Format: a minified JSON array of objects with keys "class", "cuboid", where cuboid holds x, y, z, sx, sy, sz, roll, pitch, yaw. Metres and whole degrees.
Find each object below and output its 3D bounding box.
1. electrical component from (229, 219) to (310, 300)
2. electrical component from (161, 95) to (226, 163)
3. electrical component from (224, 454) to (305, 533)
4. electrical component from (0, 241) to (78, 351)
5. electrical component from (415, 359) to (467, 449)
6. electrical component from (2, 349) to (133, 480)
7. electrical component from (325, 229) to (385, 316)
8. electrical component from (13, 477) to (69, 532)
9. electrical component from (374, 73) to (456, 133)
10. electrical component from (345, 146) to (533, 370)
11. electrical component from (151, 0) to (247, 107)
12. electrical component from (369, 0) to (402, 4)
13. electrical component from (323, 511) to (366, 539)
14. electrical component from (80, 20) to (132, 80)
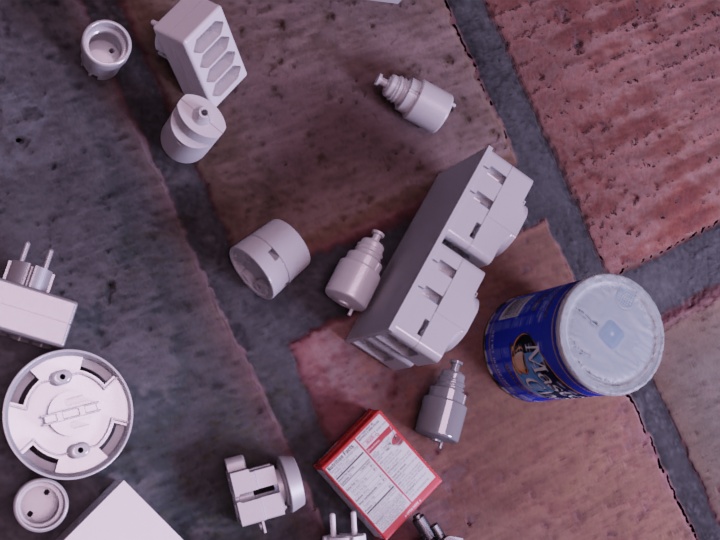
[{"class":"electrical component","cuboid":[-0.076,-0.011,0.918,0.047,0.055,0.055,-40,96,-25]},{"class":"electrical component","cuboid":[-0.138,-0.120,0.898,0.043,0.081,0.043,3,80,-20]},{"class":"electrical component","cuboid":[-0.078,0.182,0.890,0.055,0.048,0.066,-13,86,-14]},{"class":"electrical component","cuboid":[-0.264,0.015,0.847,0.083,0.047,0.075,19,75,-16]},{"class":"electrical component","cuboid":[0.076,0.118,0.959,0.040,0.040,0.078,21,75,-16]},{"class":"electrical component","cuboid":[-0.227,0.112,0.836,0.099,0.064,0.099,3,80,-20]},{"class":"electrical component","cuboid":[0.000,0.000,0.951,0.040,0.040,0.078,31,72,-13]},{"class":"electrical component","cuboid":[-0.247,0.180,0.827,0.040,0.046,0.040,3,80,-20]},{"class":"electrical component","cuboid":[0.050,-0.158,0.995,0.078,0.040,0.040,26,73,-14]},{"class":"electrical component","cuboid":[0.073,-0.005,0.944,0.060,0.105,0.186,34,72,-12]},{"class":"electrical component","cuboid":[-0.148,-0.192,0.915,0.076,0.083,0.047,29,68,27]},{"class":"electrical component","cuboid":[-0.034,-0.295,0.952,0.186,0.105,0.060,2,81,-20]},{"class":"electrical component","cuboid":[-0.012,0.241,0.903,0.083,0.047,0.075,-1,82,-20]},{"class":"electrical component","cuboid":[-0.214,-0.182,0.899,0.040,0.046,0.040,3,80,-20]}]
